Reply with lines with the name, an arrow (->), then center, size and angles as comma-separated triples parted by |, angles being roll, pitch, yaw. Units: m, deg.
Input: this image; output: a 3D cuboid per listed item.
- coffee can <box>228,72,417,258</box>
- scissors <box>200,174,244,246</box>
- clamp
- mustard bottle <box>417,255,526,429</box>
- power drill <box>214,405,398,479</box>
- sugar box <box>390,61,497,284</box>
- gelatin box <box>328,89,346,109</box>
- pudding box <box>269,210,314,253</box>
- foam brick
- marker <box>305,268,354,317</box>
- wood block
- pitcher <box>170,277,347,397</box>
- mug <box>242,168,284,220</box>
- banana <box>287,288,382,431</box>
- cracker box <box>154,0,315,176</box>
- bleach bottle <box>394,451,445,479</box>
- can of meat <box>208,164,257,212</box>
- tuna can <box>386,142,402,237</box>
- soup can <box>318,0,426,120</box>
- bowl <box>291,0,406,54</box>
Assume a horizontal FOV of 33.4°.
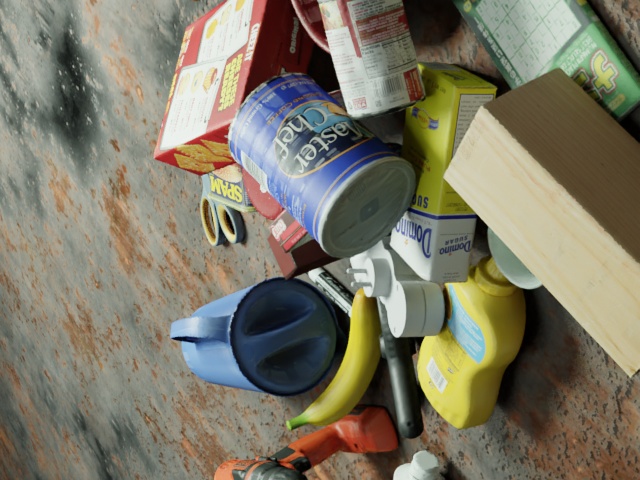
coffee can -> 0.001, -0.067, 0.931 | 0.140, 0.102, 0.103 | 45, 142, 31
scissors -> -0.133, -0.079, 1.356 | 0.096, 0.016, 0.202 | 27, 130, 46
clamp -> 0.080, 0.114, 1.076 | 0.120, 0.039, 0.171 | -107, 3, -77
mustard bottle -> 0.143, 0.080, 0.977 | 0.192, 0.058, 0.096 | 103, 150, -43
power drill -> -0.008, 0.243, 1.187 | 0.185, 0.187, 0.057 | -12, 97, 60
sugar box -> 0.103, -0.059, 0.927 | 0.093, 0.048, 0.176 | -130, 44, -61
gelatin box -> 0.044, -0.133, 0.993 | 0.089, 0.073, 0.030 | -7, 103, 58
pudding box -> 0.015, -0.037, 1.056 | 0.039, 0.113, 0.090 | 61, 148, 7
foam brick -> -0.008, 0.001, 1.141 | 0.051, 0.078, 0.053 | 66, 159, 10
marker -> 0.012, 0.054, 1.205 | 0.121, 0.020, 0.020 | 42, 140, 37
wood block -> 0.200, -0.016, 0.783 | 0.206, 0.090, 0.090 | 49, 147, 20
pitcher -> -0.093, 0.118, 1.280 | 0.149, 0.144, 0.243 | 52, 157, -9
mug -> -0.036, -0.077, 1.141 | 0.117, 0.081, 0.093 | 45, 142, 34
banana -> 0.032, 0.137, 1.162 | 0.037, 0.069, 0.198 | 45, 121, 38
cracker box -> -0.088, -0.167, 1.115 | 0.214, 0.072, 0.164 | -11, 63, 58
bleach bottle -> 0.097, 0.333, 1.199 | 0.103, 0.067, 0.251 | 39, 135, 40
can of meat -> -0.091, -0.087, 1.248 | 0.102, 0.057, 0.084 | 23, 123, 50
tuna can -> 0.064, -0.047, 1.001 | 0.034, 0.086, 0.086 | 37, 137, 40
soup can -> 0.044, -0.157, 0.878 | 0.069, 0.068, 0.102 | 5, 114, 56
bowl -> 0.033, -0.247, 0.959 | 0.162, 0.055, 0.162 | 34, 134, 43
